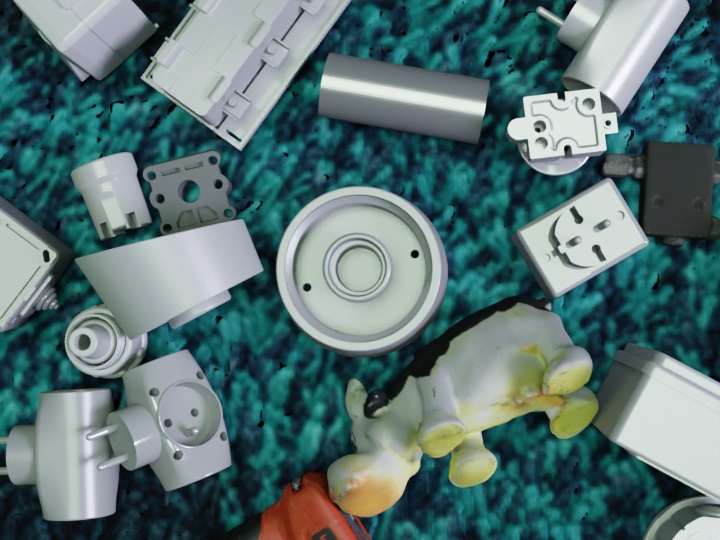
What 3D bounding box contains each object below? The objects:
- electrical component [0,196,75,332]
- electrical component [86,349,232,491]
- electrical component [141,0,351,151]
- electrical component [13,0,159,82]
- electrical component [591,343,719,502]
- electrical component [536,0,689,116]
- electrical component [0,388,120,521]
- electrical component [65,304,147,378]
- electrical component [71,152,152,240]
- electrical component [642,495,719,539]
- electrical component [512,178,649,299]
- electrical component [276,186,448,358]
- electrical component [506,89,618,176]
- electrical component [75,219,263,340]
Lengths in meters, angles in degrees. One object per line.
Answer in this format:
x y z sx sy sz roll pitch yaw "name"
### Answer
-0.226 -0.006 0.671 0.096 0.061 0.061 37 89 -3 "electrical component"
-0.127 0.097 0.653 0.079 0.044 0.077 -19 85 -36 "electrical component"
-0.072 -0.148 0.665 0.079 0.063 0.121 36 90 5 "electrical component"
-0.175 -0.161 0.655 0.061 0.096 0.061 -42 86 1 "electrical component"
0.194 0.092 0.614 0.109 0.109 0.056 28 91 4 "electrical component"
0.147 -0.148 0.661 0.079 0.044 0.077 33 89 5 "electrical component"
-0.193 0.114 0.667 0.079 0.044 0.077 -3 86 3 "electrical component"
-0.160 0.044 0.660 0.048 0.062 0.048 0 87 4 "electrical component"
-0.155 -0.046 0.677 0.040 0.040 0.046 -20 92 2 "electrical component"
0.210 0.176 0.636 0.080 0.051 0.080 0 87 4 "electrical component"
0.132 -0.020 0.639 0.066 0.077 0.047 -30 86 1 "electrical component"
0.000 0.000 0.654 0.108 0.060 0.108 0 87 3 "electrical component"
0.121 -0.084 0.654 0.066 0.055 0.048 -6 86 3 "electrical component"
-0.111 -0.001 0.643 0.099 0.099 0.064 -28 92 1 "electrical component"
